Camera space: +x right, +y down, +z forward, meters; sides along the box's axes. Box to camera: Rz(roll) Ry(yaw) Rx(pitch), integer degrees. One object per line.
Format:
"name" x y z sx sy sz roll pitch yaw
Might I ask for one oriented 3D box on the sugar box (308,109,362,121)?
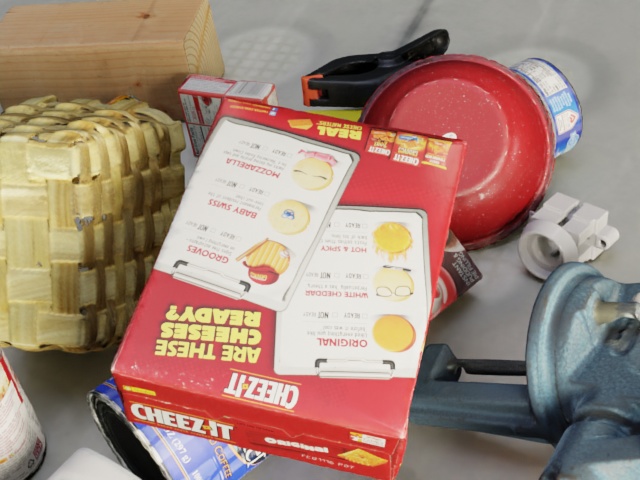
"sugar box" 0.054 -0.071 0.904 0.176 0.048 0.093 -3 42 11

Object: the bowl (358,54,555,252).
"bowl" 0.100 -0.073 0.822 0.162 0.055 0.162 -2 82 11

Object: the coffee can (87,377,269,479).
"coffee can" -0.064 0.101 0.695 0.140 0.103 0.103 -35 47 -25

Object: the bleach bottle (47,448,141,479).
"bleach bottle" -0.188 0.237 0.604 0.103 0.068 0.250 22 54 34

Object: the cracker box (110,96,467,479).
"cracker box" -0.011 0.022 0.646 0.164 0.072 0.213 11 55 7

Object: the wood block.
"wood block" -0.210 -0.176 1.047 0.206 0.090 0.090 0 42 13

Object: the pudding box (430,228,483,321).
"pudding box" 0.050 0.010 0.774 0.089 0.039 0.113 -36 89 -26

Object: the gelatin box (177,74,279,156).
"gelatin box" -0.078 -0.107 0.952 0.089 0.073 0.030 10 44 23

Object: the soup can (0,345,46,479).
"soup can" -0.231 0.116 0.716 0.068 0.102 0.068 -6 42 5

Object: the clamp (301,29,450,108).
"clamp" 0.071 -0.146 0.947 0.171 0.039 0.120 -21 26 -19

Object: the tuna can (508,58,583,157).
"tuna can" 0.178 -0.107 0.885 0.033 0.086 0.086 -27 44 -19
